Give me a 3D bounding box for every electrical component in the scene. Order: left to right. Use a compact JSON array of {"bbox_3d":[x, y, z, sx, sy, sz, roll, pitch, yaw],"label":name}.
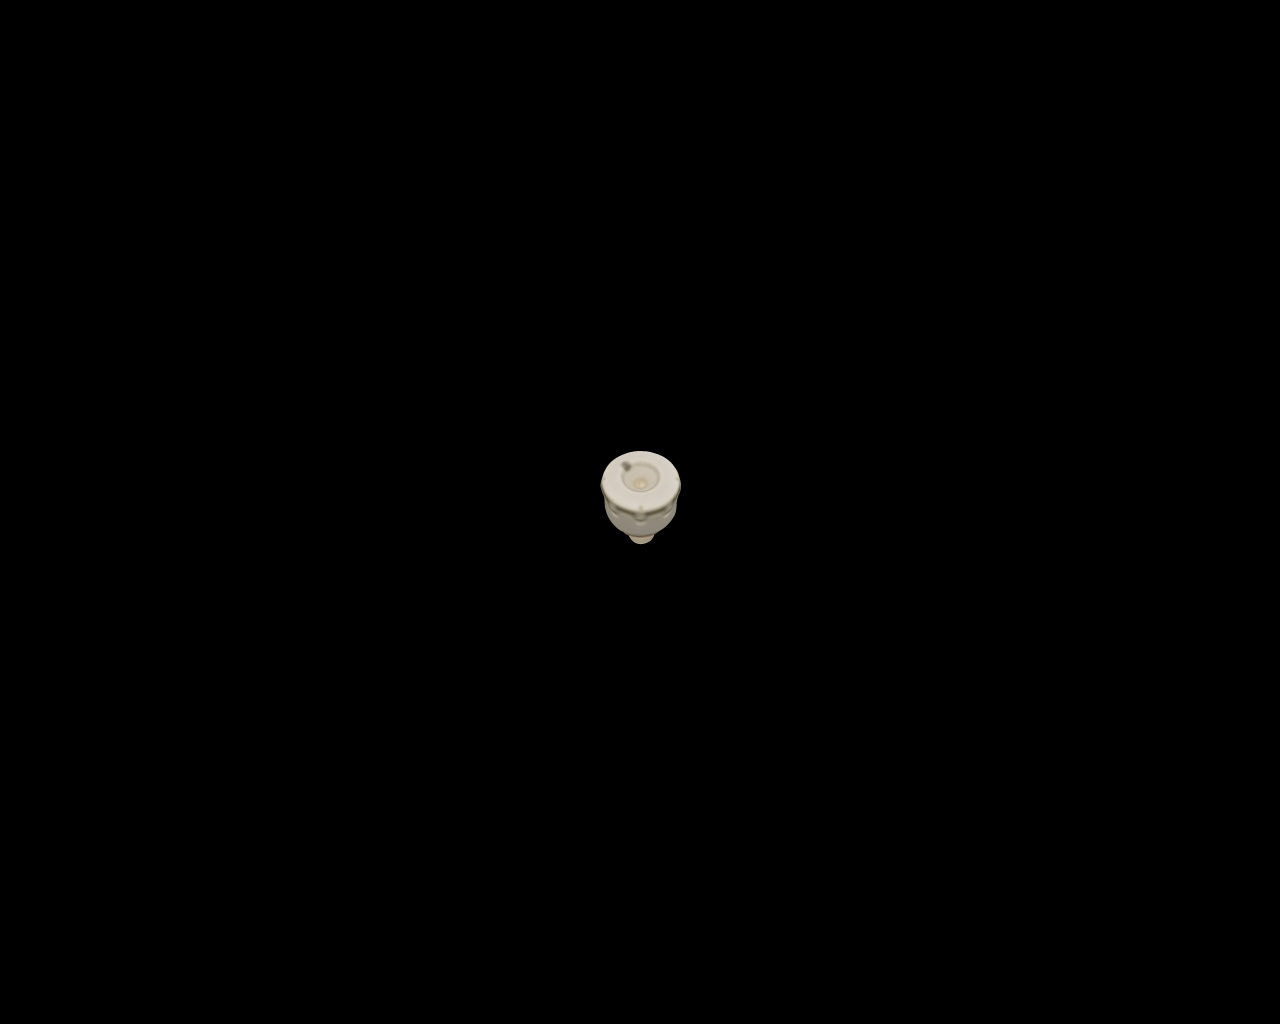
[{"bbox_3d":[0.001,-0.003,0.650,0.048,0.048,0.062,0,-37,0],"label":"electrical component"}]
